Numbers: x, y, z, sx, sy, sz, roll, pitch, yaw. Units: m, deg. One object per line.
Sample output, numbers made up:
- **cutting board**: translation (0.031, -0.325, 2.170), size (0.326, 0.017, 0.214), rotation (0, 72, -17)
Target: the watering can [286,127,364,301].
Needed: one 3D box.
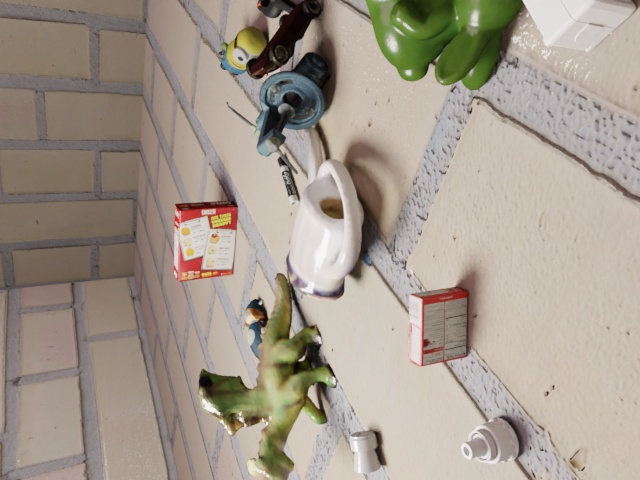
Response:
- **watering can**: translation (0.003, -0.045, 0.893), size (0.355, 0.104, 0.219), rotation (-110, 30, -53)

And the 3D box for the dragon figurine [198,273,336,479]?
- **dragon figurine**: translation (-0.114, 0.260, 0.999), size (0.119, 0.244, 0.418), rotation (112, 142, -49)
